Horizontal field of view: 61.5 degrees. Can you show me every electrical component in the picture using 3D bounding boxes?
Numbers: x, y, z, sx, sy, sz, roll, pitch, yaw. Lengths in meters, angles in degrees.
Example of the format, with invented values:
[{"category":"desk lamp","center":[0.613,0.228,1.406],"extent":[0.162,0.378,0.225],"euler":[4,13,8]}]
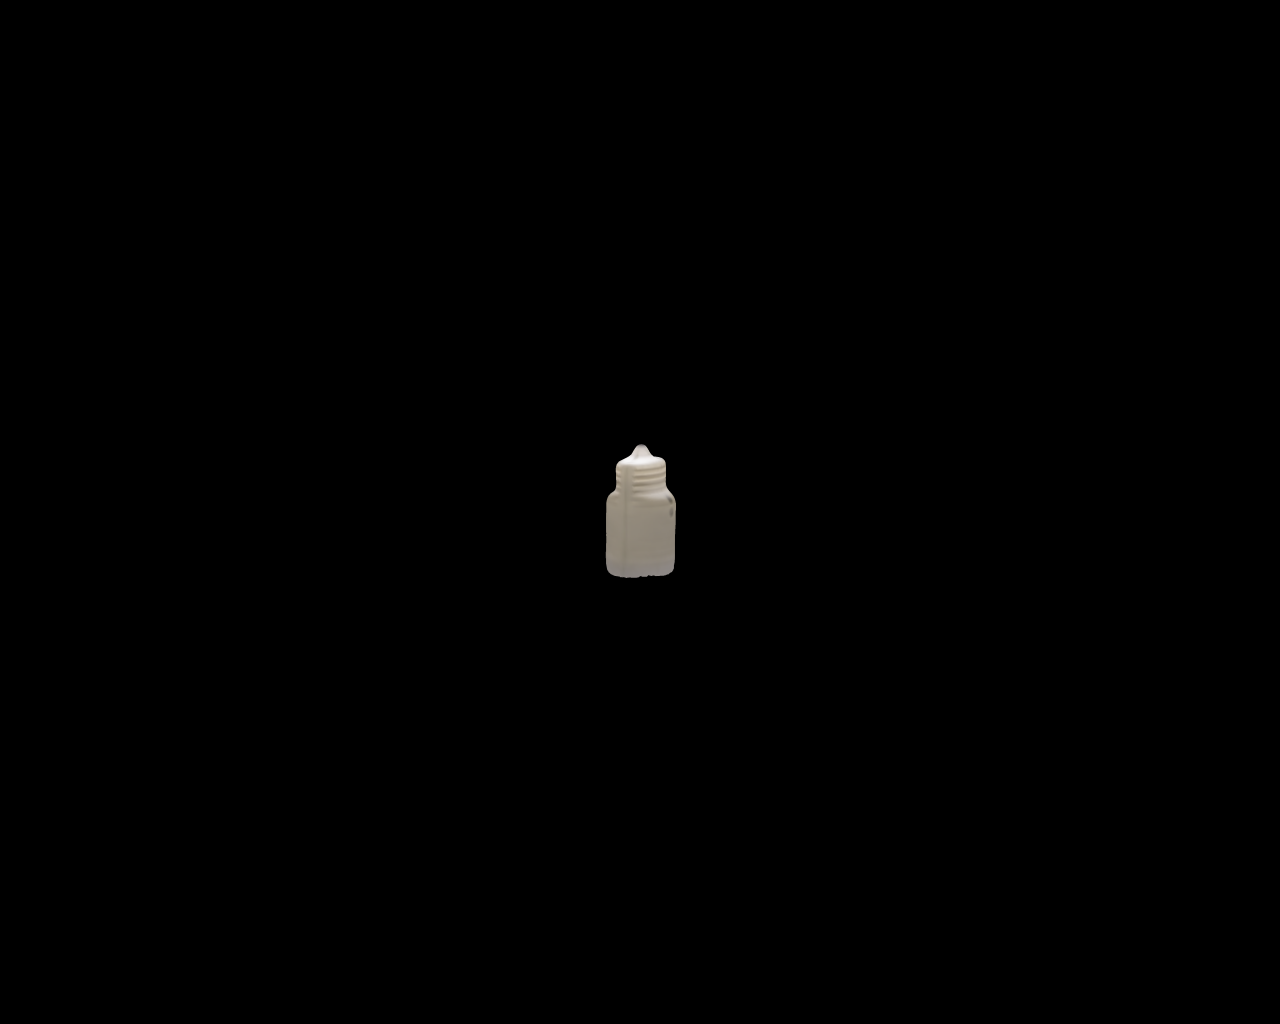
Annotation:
[{"category":"electrical component","center":[0.001,-0.003,0.650],"extent":[0.043,0.080,0.043],"euler":[0,10,0]}]
